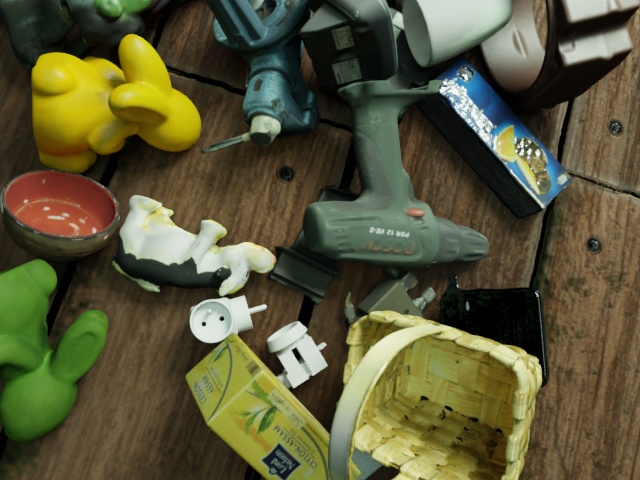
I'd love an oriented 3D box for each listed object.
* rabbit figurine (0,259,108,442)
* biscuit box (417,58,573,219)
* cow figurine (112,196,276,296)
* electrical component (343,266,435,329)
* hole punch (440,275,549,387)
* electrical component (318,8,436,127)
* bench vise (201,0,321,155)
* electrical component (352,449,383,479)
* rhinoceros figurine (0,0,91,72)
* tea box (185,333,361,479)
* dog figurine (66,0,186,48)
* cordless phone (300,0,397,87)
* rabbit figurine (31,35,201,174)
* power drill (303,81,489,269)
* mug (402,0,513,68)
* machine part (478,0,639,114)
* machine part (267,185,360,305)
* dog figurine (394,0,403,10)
[{"bbox_3d":[-0.297,0.114,0.548,0.159,0.121,0.170,-24,102,-17],"label":"rabbit figurine"},{"bbox_3d":[0.210,-0.123,0.659,0.059,0.063,0.202,-41,88,-12],"label":"biscuit box"},{"bbox_3d":[-0.138,0.022,0.588,0.167,0.068,0.098,21,84,0],"label":"cow figurine"},{"bbox_3d":[0.076,0.074,0.621,0.102,0.045,0.078,-48,117,-9],"label":"electrical component"},{"bbox_3d":[0.201,0.110,0.615,0.116,0.092,0.142,-5,85,28],"label":"hole punch"},{"bbox_3d":[0.078,-0.215,0.661,0.115,0.058,0.134,33,78,-3],"label":"electrical component"},{"bbox_3d":[-0.075,-0.224,0.569,0.129,0.240,0.223,5,64,27],"label":"bench vise"},{"bbox_3d":[0.038,0.233,0.597,0.094,0.021,0.063,-36,86,-11],"label":"electrical component"},{"bbox_3d":[-0.344,-0.282,0.618,0.112,0.073,0.190,-29,87,-1],"label":"rhinoceros figurine"},{"bbox_3d":[-0.046,0.181,0.526,0.068,0.098,0.169,-43,114,-11],"label":"tea box"},{"bbox_3d":[-0.170,-0.304,0.597,0.219,0.192,0.108,-20,128,-8],"label":"dog figurine"},{"bbox_3d":[0.030,-0.269,0.564,0.089,0.146,0.184,-5,77,11],"label":"cordless phone"},{"bbox_3d":[-0.211,-0.147,0.581,0.173,0.162,0.122,10,66,-23],"label":"rabbit figurine"},{"bbox_3d":[0.092,-0.069,0.597,0.232,0.086,0.207,-4,104,-21],"label":"power drill"},{"bbox_3d":[0.152,-0.259,0.603,0.107,0.081,0.109,-17,81,-4],"label":"mug"},{"bbox_3d":[0.252,-0.263,0.617,0.087,0.201,0.201,-15,83,-5],"label":"machine part"},{"bbox_3d":[-0.001,-0.002,0.626,0.084,0.039,0.139,27,80,3],"label":"machine part"},{"bbox_3d":[0.076,-0.353,0.672,0.191,0.121,0.172,6,70,6],"label":"dog figurine"}]
